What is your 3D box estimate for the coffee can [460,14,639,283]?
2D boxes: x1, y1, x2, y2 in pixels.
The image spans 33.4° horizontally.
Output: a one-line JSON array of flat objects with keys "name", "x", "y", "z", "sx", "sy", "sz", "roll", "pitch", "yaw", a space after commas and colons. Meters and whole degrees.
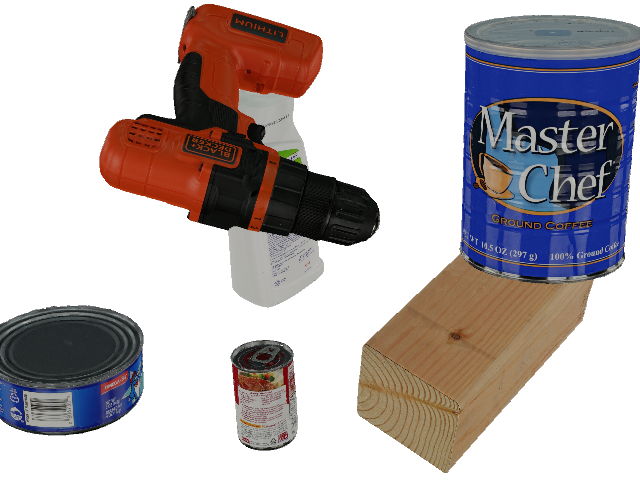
[{"name": "coffee can", "x": 0.137, "y": -0.058, "z": 0.646, "sx": 0.103, "sy": 0.140, "sz": 0.103, "roll": -1, "pitch": 21, "yaw": 0}]

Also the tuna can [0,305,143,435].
[{"name": "tuna can", "x": -0.140, "y": 0.070, "z": 0.585, "sx": 0.086, "sy": 0.034, "sz": 0.086, "roll": 2, "pitch": 25, "yaw": -1}]

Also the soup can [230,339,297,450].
[{"name": "soup can", "x": -0.061, "y": 0.169, "z": 1.170, "sx": 0.068, "sy": 0.102, "sz": 0.068, "roll": -2, "pitch": 23, "yaw": 1}]

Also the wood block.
[{"name": "wood block", "x": 0.129, "y": 0.073, "z": 0.862, "sx": 0.091, "sy": 0.090, "sz": 0.205, "roll": 31, "pitch": 51, "yaw": 27}]

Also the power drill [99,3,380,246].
[{"name": "power drill", "x": -0.044, "y": -0.081, "z": 0.737, "sx": 0.184, "sy": 0.057, "sz": 0.187, "roll": 16, "pitch": 41, "yaw": -8}]

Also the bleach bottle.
[{"name": "bleach bottle", "x": -0.048, "y": -0.060, "z": 1.055, "sx": 0.068, "sy": 0.251, "sz": 0.102, "roll": 24, "pitch": 42, "yaw": 33}]
